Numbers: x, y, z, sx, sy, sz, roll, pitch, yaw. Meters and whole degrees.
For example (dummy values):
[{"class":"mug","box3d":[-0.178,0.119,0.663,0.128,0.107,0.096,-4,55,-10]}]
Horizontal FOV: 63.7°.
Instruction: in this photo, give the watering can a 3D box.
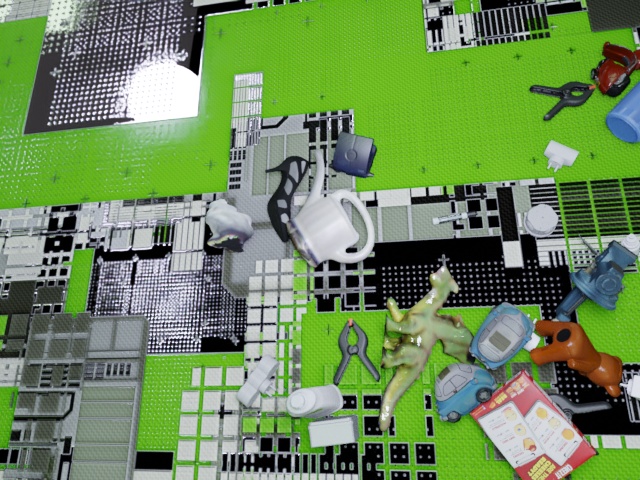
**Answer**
[{"class":"watering can","box3d":[0.004,-0.073,1.443,0.224,0.102,0.352,-31,71,0]}]

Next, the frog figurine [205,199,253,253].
[{"class":"frog figurine","box3d":[-0.264,-0.058,1.493,0.137,0.120,0.163,3,59,-21]}]

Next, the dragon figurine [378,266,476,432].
[{"class":"dragon figurine","box3d":[0.272,0.268,1.283,0.243,0.121,0.414,4,81,4]}]
